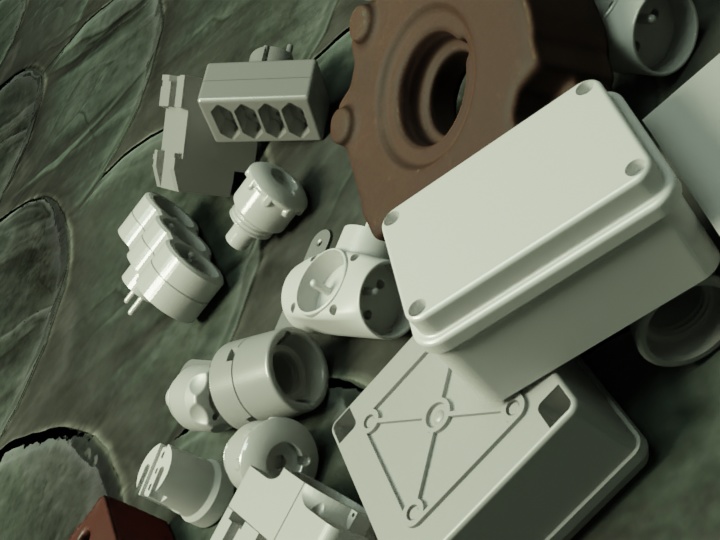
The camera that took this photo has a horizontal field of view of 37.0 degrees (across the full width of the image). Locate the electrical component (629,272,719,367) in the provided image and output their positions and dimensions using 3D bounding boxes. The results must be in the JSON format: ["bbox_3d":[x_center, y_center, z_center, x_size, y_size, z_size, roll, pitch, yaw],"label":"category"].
[{"bbox_3d":[0.123,0.006,0.446,0.045,0.045,0.055,-47,33,16],"label":"electrical component"}]

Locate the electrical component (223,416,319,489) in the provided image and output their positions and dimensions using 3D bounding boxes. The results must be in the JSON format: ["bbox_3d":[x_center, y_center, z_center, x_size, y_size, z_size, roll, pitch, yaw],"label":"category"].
[{"bbox_3d":[-0.056,0.105,0.603,0.062,0.048,0.048,-8,56,59],"label":"electrical component"}]

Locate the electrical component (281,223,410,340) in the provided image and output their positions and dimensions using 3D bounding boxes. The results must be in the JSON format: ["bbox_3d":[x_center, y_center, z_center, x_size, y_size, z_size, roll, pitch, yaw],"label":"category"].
[{"bbox_3d":[0.000,0.000,0.617,0.077,0.044,0.079,0,63,53],"label":"electrical component"}]

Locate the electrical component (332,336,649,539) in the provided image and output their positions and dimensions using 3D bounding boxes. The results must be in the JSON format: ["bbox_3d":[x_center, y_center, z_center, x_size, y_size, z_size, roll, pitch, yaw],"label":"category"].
[{"bbox_3d":[0.052,0.074,0.472,0.108,0.056,0.108,-49,33,13],"label":"electrical component"}]

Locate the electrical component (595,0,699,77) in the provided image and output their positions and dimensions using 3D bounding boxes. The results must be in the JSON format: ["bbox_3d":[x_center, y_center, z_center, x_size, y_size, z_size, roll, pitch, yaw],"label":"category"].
[{"bbox_3d":[0.138,-0.139,0.552,0.079,0.044,0.077,-59,32,-3],"label":"electrical component"}]

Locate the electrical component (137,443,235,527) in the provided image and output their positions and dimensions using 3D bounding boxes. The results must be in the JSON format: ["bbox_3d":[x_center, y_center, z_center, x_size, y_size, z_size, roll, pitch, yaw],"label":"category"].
[{"bbox_3d":[-0.105,0.128,0.645,0.040,0.046,0.040,-34,39,32],"label":"electrical component"}]

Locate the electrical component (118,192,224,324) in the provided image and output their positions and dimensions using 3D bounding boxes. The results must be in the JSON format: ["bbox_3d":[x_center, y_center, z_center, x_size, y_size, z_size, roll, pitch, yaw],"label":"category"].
[{"bbox_3d":[-0.155,0.002,0.815,0.073,0.052,0.138,-51,33,9],"label":"electrical component"}]

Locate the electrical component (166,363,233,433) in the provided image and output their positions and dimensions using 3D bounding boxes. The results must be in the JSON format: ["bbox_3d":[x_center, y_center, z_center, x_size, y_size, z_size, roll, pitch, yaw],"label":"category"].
[{"bbox_3d":[-0.102,0.081,0.685,0.062,0.043,0.043,-9,56,52],"label":"electrical component"}]

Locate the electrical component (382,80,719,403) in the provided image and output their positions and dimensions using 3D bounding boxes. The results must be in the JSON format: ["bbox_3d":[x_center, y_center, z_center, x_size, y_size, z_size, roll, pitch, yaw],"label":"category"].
[{"bbox_3d":[0.071,-0.012,0.426,0.113,0.057,0.078,-34,36,16],"label":"electrical component"}]

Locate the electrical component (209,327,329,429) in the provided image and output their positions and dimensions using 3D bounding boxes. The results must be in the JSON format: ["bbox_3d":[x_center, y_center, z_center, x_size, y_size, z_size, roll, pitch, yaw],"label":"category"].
[{"bbox_3d":[-0.051,0.062,0.624,0.047,0.055,0.055,-21,46,38],"label":"electrical component"}]

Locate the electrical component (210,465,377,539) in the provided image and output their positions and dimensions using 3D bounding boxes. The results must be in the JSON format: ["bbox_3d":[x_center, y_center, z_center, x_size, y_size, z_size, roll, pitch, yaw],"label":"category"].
[{"bbox_3d":[-0.027,0.135,0.530,0.089,0.050,0.055,18,78,57],"label":"electrical component"}]

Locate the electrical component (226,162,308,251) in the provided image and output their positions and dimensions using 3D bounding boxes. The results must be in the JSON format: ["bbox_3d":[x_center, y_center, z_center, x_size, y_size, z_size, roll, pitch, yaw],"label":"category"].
[{"bbox_3d":[-0.070,-0.041,0.748,0.062,0.048,0.048,-50,32,25],"label":"electrical component"}]

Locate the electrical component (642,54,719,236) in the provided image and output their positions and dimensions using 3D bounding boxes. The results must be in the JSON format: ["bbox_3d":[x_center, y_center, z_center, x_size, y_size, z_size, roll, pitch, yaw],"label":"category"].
[{"bbox_3d":[0.195,-0.066,0.396,0.150,0.062,0.089,-42,35,22],"label":"electrical component"}]

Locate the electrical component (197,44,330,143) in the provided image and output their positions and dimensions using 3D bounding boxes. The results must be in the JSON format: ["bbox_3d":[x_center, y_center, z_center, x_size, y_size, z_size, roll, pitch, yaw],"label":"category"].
[{"bbox_3d":[-0.066,-0.137,0.787,0.083,0.047,0.075,0,57,13],"label":"electrical component"}]
